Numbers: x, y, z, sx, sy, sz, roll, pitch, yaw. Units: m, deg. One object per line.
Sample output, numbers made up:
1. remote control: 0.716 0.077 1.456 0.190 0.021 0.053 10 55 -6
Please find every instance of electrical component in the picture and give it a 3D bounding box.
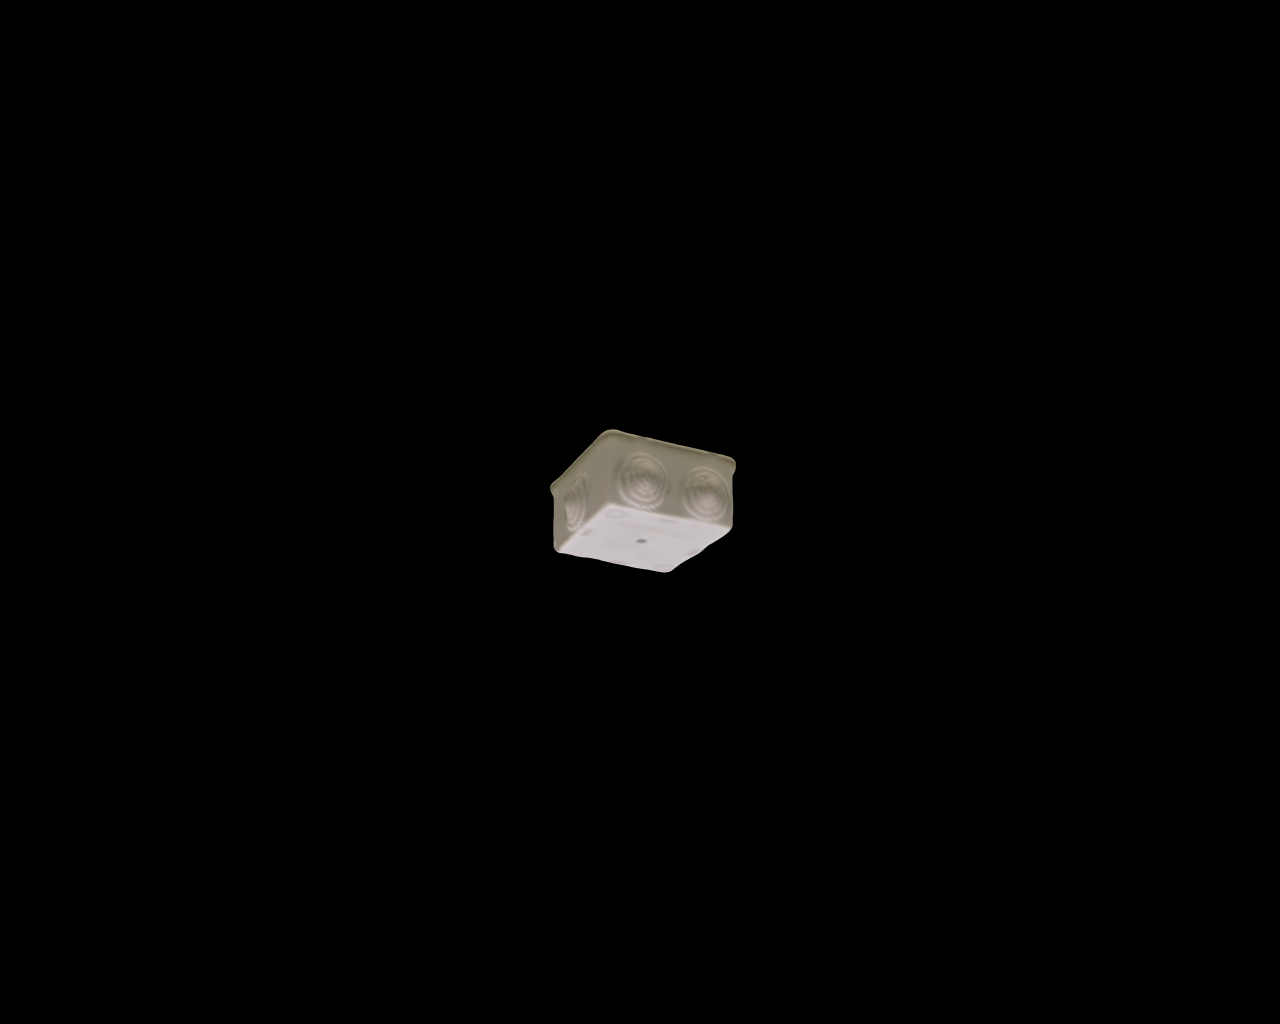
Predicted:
1. electrical component: 0.001 -0.003 0.650 0.100 0.048 0.099 12 -27 -25
